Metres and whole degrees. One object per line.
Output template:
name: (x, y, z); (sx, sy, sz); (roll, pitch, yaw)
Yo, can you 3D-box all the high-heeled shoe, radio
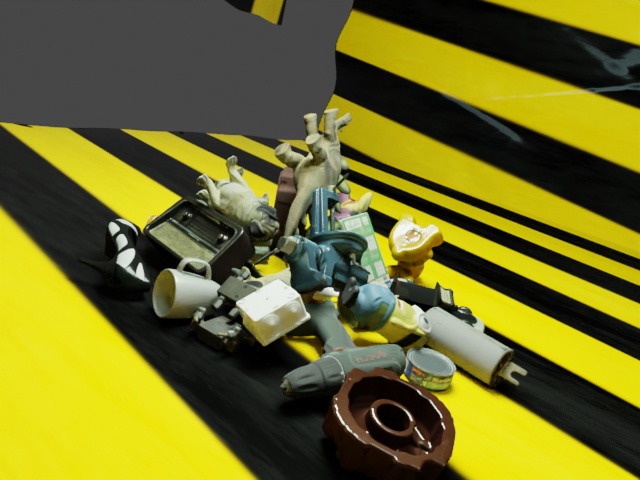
high-heeled shoe: (-0.355, 0.028, 1.042); (0.145, 0.086, 0.249); (19, 21, 1)
radio: (-0.248, 0.001, 1.106); (0.230, 0.073, 0.131); (29, 64, 37)

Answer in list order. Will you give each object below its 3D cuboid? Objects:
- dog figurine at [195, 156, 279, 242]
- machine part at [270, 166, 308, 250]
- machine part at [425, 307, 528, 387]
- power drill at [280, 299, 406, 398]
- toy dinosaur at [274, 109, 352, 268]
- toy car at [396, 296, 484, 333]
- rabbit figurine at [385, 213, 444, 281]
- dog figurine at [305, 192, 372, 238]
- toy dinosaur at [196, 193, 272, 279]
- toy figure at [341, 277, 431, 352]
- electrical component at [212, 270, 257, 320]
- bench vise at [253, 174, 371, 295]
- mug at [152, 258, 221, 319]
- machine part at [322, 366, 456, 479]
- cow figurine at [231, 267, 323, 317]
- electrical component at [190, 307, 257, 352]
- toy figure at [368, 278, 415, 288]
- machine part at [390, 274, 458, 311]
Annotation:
dog figurine: (-0.166, -0.058, 1.152); (0.190, 0.121, 0.172); (52, -5, 9)
machine part: (-0.073, -0.079, 1.373); (0.087, 0.200, 0.201); (10, 18, -4)
machine part: (0.265, 0.195, 0.995); (0.079, 0.079, 0.244); (-4, 25, -45)
power drill: (0.009, 0.172, 0.869); (0.232, 0.085, 0.207); (2, 16, -29)
toy dinosaur: (-0.008, -0.145, 1.209); (0.105, 0.198, 0.471); (-4, 38, 33)
toy car: (0.240, 0.161, 1.118); (0.202, 0.056, 0.073); (15, 24, 7)
rabbit figurine: (0.227, 0.046, 1.331); (0.122, 0.173, 0.162); (20, 63, 21)
dog figurine: (0.051, -0.045, 1.313); (0.109, 0.219, 0.191); (14, -21, 21)
toy dinosaur: (-0.210, -0.022, 1.254); (0.192, 0.131, 0.405); (-1, 24, -7)
toy figure: (0.120, 0.137, 0.980); (0.180, 0.089, 0.082); (28, 45, -13)
electrical component: (-0.140, 0.092, 0.923); (0.063, 0.021, 0.094); (23, 51, 21)
bench vise: (0.005, -0.007, 1.020); (0.223, 0.240, 0.129); (18, -31, -31)
mug: (-0.221, 0.085, 0.931); (0.107, 0.109, 0.081); (14, 5, -44)
machine part: (0.092, 0.246, 0.711); (0.179, 0.056, 0.179); (15, 25, -7)
cow figurine: (-0.091, 0.097, 1.016); (0.127, 0.085, 0.195); (30, 25, 26)
electrical component: (-0.162, 0.145, 0.874); (0.102, 0.045, 0.078); (25, 22, 32)
toy figure: (0.144, 0.114, 1.187); (0.154, 0.057, 0.064); (2, -7, -29)
machine part: (0.212, 0.109, 1.106); (0.139, 0.039, 0.084); (13, 31, -2)
